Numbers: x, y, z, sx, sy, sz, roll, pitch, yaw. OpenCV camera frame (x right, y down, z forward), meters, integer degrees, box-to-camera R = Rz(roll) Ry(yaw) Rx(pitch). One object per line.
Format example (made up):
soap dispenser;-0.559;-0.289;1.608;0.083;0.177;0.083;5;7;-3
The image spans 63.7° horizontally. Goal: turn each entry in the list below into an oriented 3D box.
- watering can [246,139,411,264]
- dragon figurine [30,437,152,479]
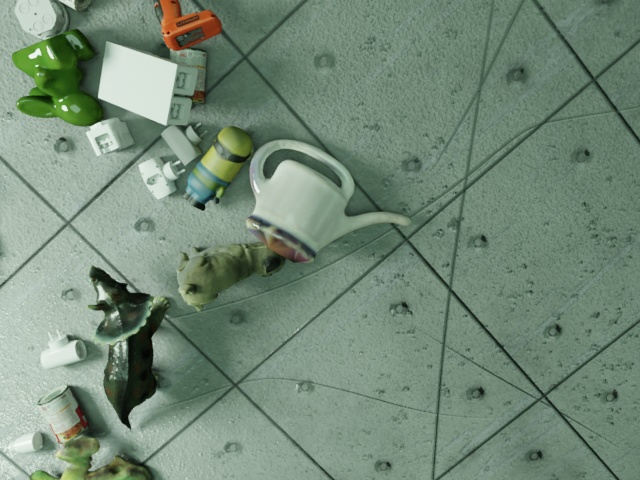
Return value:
watering can;0.003;-0.051;1.018;0.346;0.103;0.226;32;78;-9
dragon figurine;-0.493;0.591;1.150;0.243;0.124;0.403;-21;117;-4
